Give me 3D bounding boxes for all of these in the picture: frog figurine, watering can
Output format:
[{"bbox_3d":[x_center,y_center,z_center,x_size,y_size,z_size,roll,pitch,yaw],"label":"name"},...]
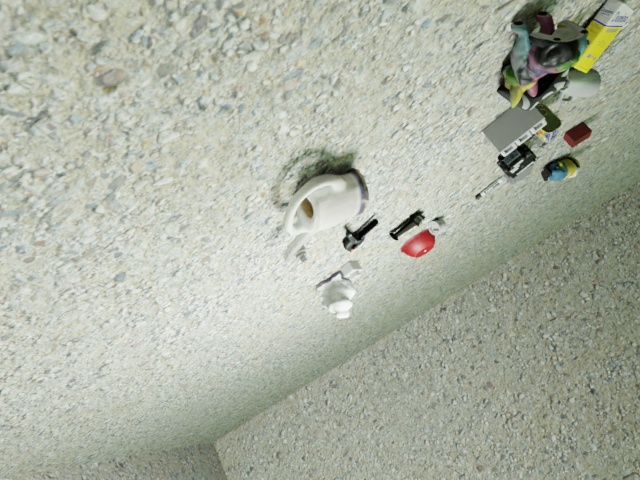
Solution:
[{"bbox_3d":[0.074,0.216,1.917,0.138,0.162,0.120,-25,157,-13],"label":"frog figurine"},{"bbox_3d":[0.004,-0.066,1.318,0.226,0.105,0.340,-22,156,-22],"label":"watering can"}]
